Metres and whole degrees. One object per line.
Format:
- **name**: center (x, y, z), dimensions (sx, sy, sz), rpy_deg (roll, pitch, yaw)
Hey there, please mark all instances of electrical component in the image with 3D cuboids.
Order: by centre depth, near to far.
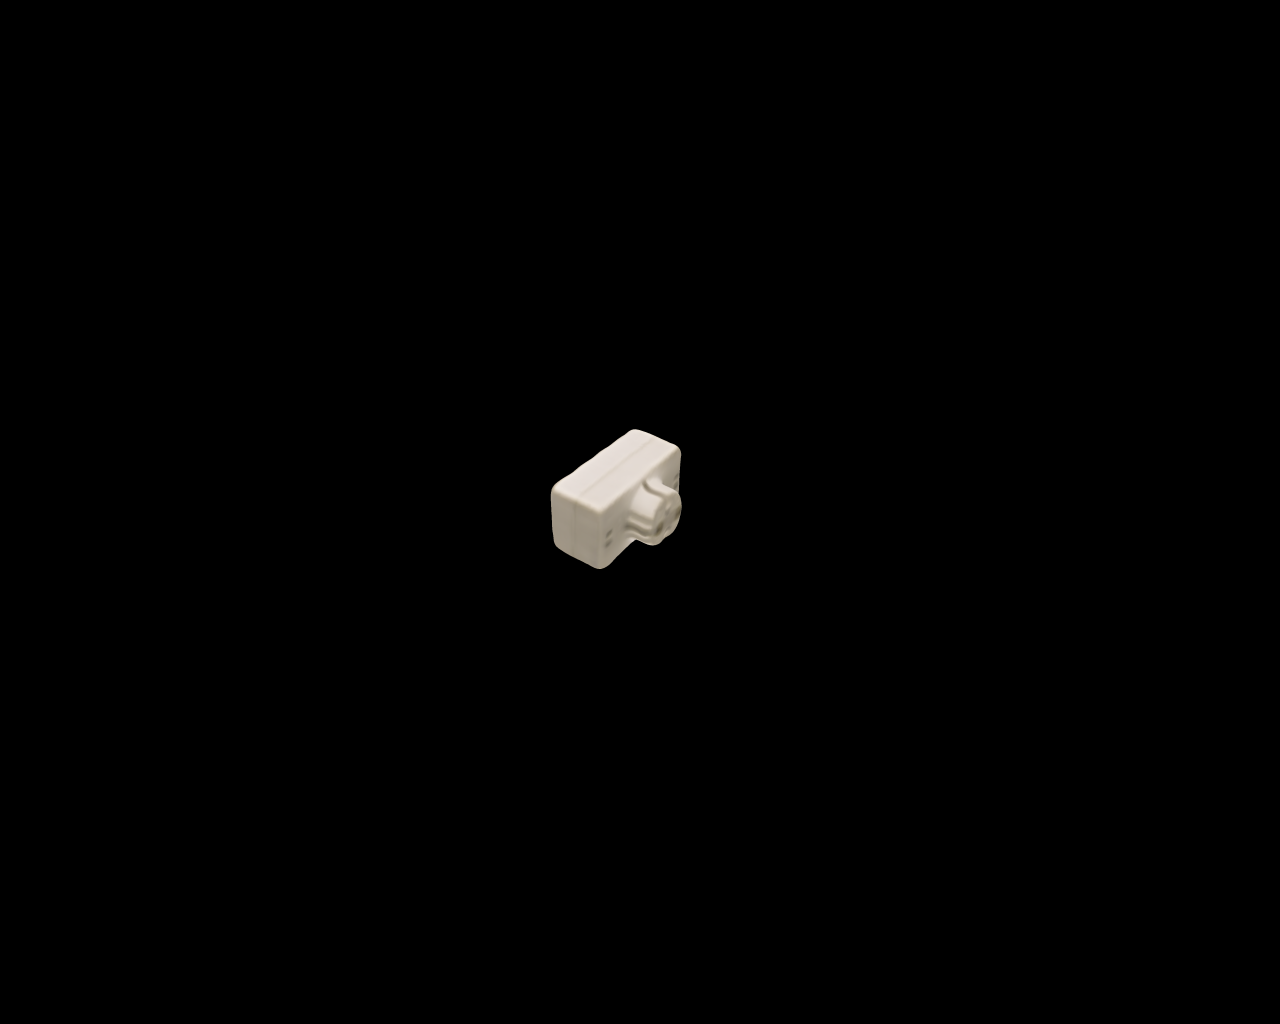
- **electrical component**: center (0.001, -0.003, 0.650), dimensions (0.076, 0.047, 0.083), rpy_deg (25, 45, 28)
